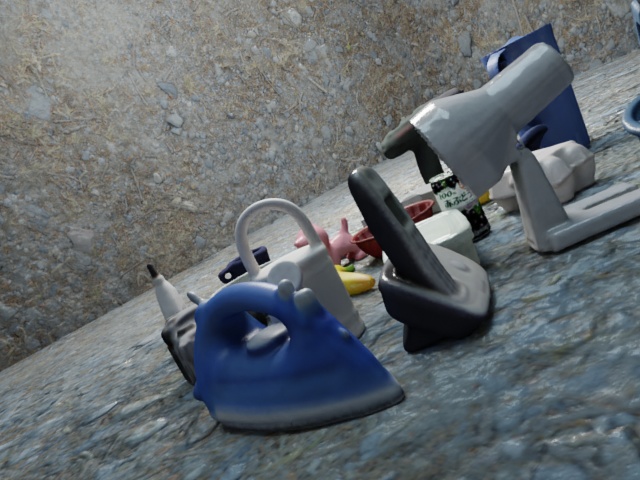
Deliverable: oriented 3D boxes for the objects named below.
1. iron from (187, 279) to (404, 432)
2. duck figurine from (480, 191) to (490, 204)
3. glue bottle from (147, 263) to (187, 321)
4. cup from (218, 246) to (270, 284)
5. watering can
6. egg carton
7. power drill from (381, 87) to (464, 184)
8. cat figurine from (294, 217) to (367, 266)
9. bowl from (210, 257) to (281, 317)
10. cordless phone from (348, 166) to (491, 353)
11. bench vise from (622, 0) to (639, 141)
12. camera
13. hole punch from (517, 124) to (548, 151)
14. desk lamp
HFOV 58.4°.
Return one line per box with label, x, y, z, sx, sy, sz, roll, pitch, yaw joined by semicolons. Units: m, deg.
iron;-0.043;0.096;0.559;0.257;0.141;0.119;-18;12;47
duck figurine;0.285;-0.113;1.060;0.077;0.086;0.105;-24;9;21
glue bottle;-0.271;0.118;1.048;0.037;0.173;0.078;-27;8;-2
cup;-0.142;0.078;1.175;0.118;0.095;0.091;-31;9;-29
watering can;-0.029;0.041;0.678;0.101;0.194;0.172;-29;8;-19
egg carton;0.324;-0.091;0.849;0.107;0.069;0.150;-30;9;-25
power drill;0.271;-0.222;1.367;0.229;0.208;0.076;-23;9;24
cat figurine;0.010;0.004;1.079;0.128;0.118;0.067;-30;9;-20
bowl;-0.106;0.096;1.014;0.167;0.075;0.167;-26;8;4
cordless phone;0.094;0.001;0.573;0.094;0.185;0.148;-24;9;20
bench vise;0.373;-0.167;0.625;0.121;0.220;0.207;-25;8;11
camera;-0.143;0.131;0.814;0.137;0.101;0.143;-31;9;-26
hole punch;0.349;-0.139;0.998;0.109;0.091;0.100;-33;10;-38
desk lamp;0.232;-0.096;0.650;0.203;0.213;0.118;-25;8;10
